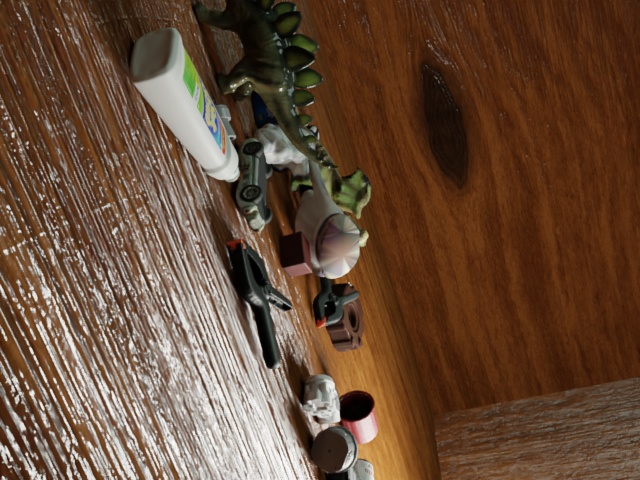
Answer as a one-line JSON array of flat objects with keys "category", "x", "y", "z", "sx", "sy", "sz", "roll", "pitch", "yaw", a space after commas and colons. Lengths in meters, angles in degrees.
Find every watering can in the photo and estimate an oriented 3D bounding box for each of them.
[{"category": "watering can", "x": 0.004, "y": -0.059, "z": 1.181, "sx": 0.227, "sy": 0.104, "sz": 0.341, "roll": -137, "pitch": -139, "yaw": -57}]

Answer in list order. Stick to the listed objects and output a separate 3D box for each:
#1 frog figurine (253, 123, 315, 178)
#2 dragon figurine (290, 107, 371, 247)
[{"category": "frog figurine", "x": -0.088, "y": -0.209, "z": 1.104, "sx": 0.139, "sy": 0.122, "sz": 0.157, "roll": 43, "pitch": 2, "yaw": 35}, {"category": "dragon figurine", "x": 0.037, "y": -0.154, "z": 1.260, "sx": 0.124, "sy": 0.244, "sz": 0.402, "roll": -37, "pitch": 125, "yaw": -33}]
